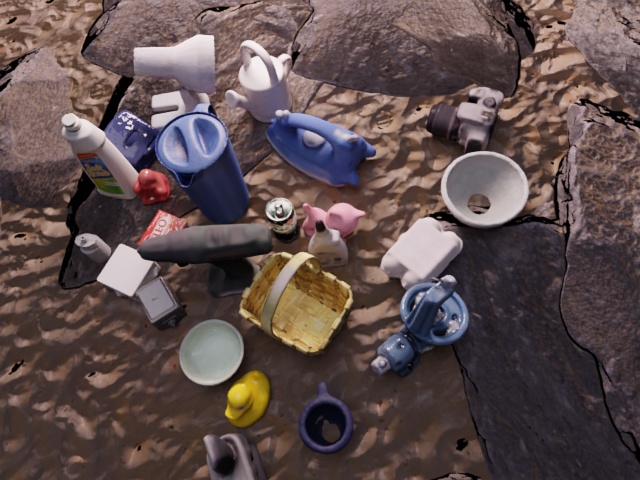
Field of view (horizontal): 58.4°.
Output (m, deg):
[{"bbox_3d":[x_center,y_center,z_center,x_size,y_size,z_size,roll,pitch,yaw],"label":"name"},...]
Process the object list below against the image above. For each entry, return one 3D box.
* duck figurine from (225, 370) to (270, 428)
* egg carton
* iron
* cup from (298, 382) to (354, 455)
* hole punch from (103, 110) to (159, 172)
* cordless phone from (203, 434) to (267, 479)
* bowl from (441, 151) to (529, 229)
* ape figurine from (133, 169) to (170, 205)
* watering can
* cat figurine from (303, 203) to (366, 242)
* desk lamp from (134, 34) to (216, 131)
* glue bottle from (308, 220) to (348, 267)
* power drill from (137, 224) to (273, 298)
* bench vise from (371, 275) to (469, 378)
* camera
[{"bbox_3d":[-0.134,0.278,1.019,0.077,0.086,0.105,23,70,16],"label":"duck figurine"},{"bbox_3d":[0.194,0.029,1.102,0.107,0.069,0.150,39,75,21],"label":"egg carton"},{"bbox_3d":[-0.017,-0.215,1.197,0.257,0.141,0.119,24,71,16],"label":"iron"},{"bbox_3d":[0.013,0.309,0.983,0.091,0.095,0.117,-9,65,3],"label":"cup"},{"bbox_3d":[-0.415,-0.221,1.274,0.101,0.091,0.109,23,70,16],"label":"hole punch"},{"bbox_3d":[-0.146,0.384,0.917,0.094,0.185,0.147,-26,65,-5],"label":"cordless phone"},{"bbox_3d":[0.322,-0.088,1.137,0.167,0.075,0.167,-2,66,6],"label":"bowl"},{"bbox_3d":[-0.361,-0.119,1.221,0.077,0.092,0.076,28,72,18],"label":"ape figurine"},{"bbox_3d":[-0.128,-0.345,1.240,0.100,0.194,0.173,17,69,14],"label":"watering can"},{"bbox_3d":[0.024,-0.042,1.127,0.127,0.118,0.067,20,70,15],"label":"cat figurine"},{"bbox_3d":[-0.303,-0.343,1.249,0.203,0.214,0.118,-9,65,3],"label":"desk lamp"},{"bbox_3d":[0.010,0.004,1.078,0.078,0.173,0.037,-3,65,6],"label":"glue bottle"},{"bbox_3d":[-0.194,0.036,1.068,0.229,0.208,0.075,-12,65,1],"label":"power drill"},{"bbox_3d":[0.178,0.150,0.966,0.121,0.220,0.207,26,71,17],"label":"bench vise"},{"bbox_3d":[0.301,-0.260,1.203,0.136,0.101,0.143,18,69,14],"label":"camera"}]
